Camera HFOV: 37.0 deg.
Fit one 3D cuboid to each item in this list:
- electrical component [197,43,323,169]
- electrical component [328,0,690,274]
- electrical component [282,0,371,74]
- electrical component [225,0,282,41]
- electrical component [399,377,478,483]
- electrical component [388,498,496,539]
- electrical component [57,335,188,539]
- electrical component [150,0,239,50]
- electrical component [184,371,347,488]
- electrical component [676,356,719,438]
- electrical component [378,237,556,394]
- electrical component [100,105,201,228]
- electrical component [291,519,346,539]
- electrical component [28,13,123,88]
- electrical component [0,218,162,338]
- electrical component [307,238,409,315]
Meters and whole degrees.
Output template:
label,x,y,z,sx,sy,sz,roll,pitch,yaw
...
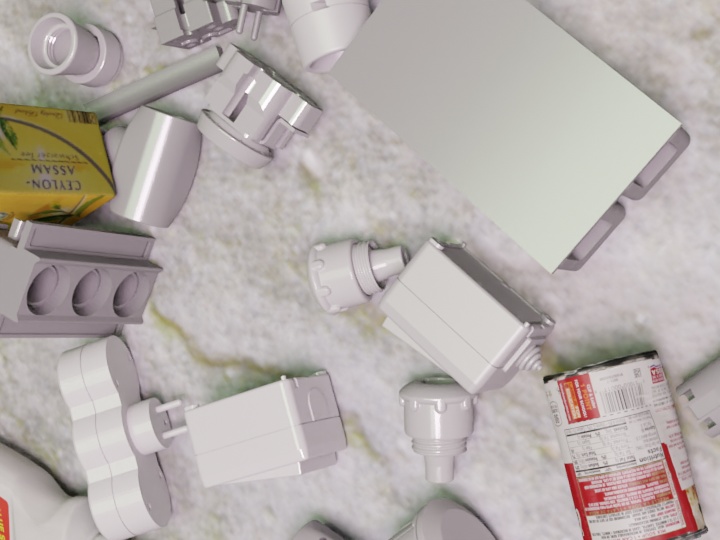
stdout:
label,x,y,z,sx,sy,sz,roll,pitch,yaw
electrical component,-0.071,-0.105,0.715,0.078,0.058,0.057,40,102,21
electrical component,0.088,-0.097,0.637,0.186,0.060,0.105,44,106,20
electrical component,-0.018,-0.157,0.693,0.055,0.055,0.047,-16,85,24
electrical component,-0.067,-0.191,0.710,0.047,0.066,0.076,14,94,25
electrical component,0.048,0.098,0.659,0.048,0.048,0.062,1,95,25
electrical component,0.051,0.180,0.635,0.051,0.080,0.080,-42,72,24
electrical component,-0.155,0.112,0.749,0.074,0.052,0.138,-18,80,7
electrical component,-0.119,-0.188,0.746,0.066,0.048,0.055,-17,89,24
electrical component,-0.066,0.109,0.701,0.096,0.062,0.061,-20,80,23
electrical component,0.203,0.065,0.590,0.046,0.040,0.040,-41,72,24
electrical component,0.066,0.034,0.642,0.096,0.062,0.061,43,105,20
electrical component,-0.159,-0.078,0.762,0.079,0.043,0.077,22,98,25
electrical component,-0.019,0.213,0.680,0.077,0.044,0.079,29,87,23
electrical component,-0.205,-0.158,0.780,0.045,0.055,0.045,-1,88,25
electrical component,-0.203,0.004,0.737,0.063,0.121,0.078,26,99,27
electrical component,0.000,0.000,0.685,0.062,0.048,0.048,-15,82,17
